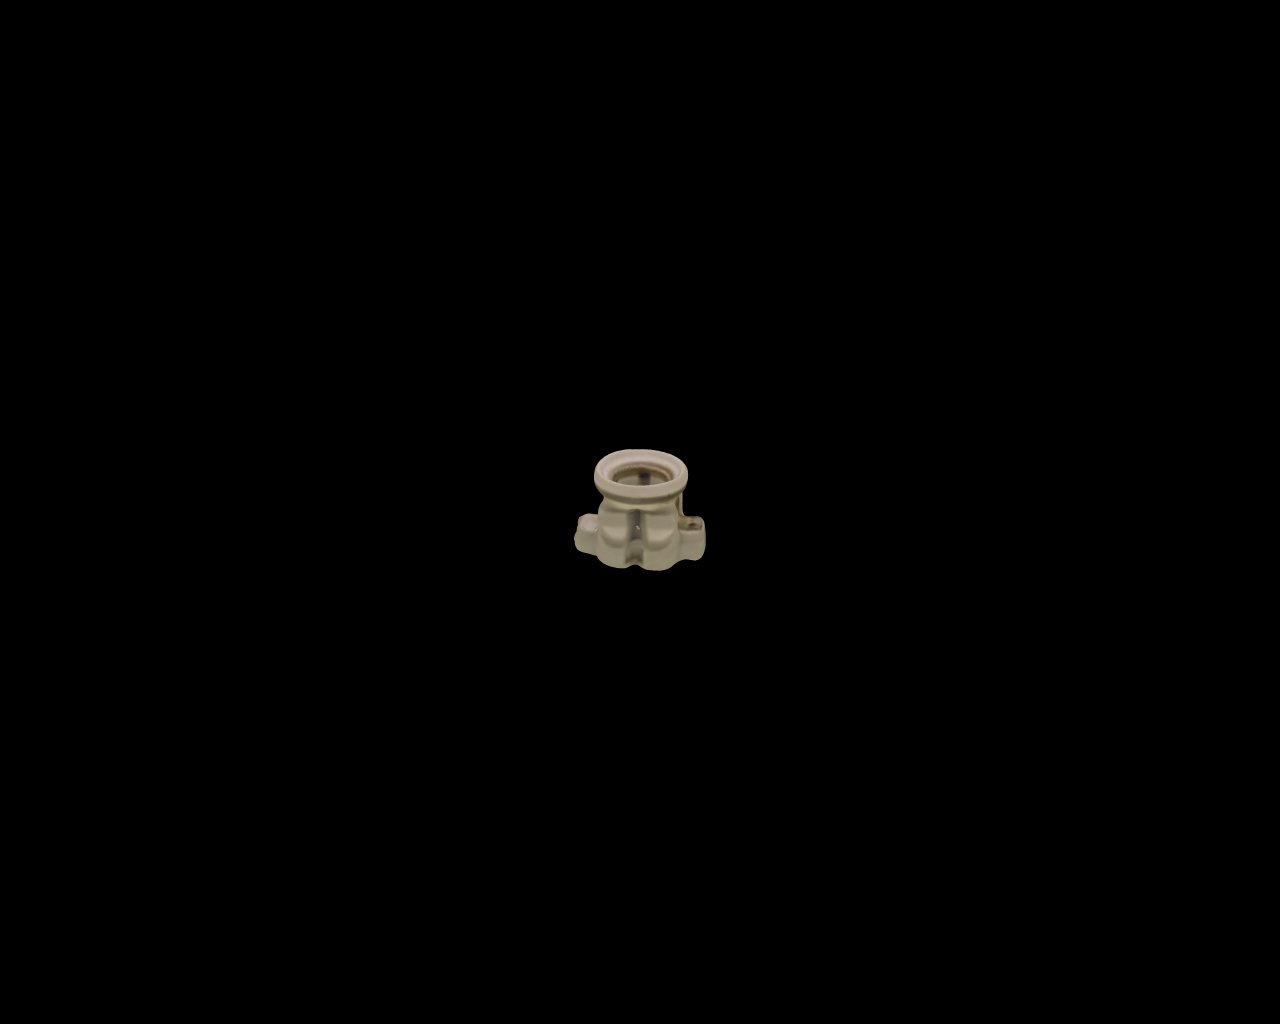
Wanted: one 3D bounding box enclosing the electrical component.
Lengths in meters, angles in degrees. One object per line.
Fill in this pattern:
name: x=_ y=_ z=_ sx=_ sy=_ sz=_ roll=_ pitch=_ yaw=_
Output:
electrical component: x=0.001 y=-0.003 z=0.650 sx=0.078 sy=0.056 sz=0.058 roll=4 pitch=28 yaw=7
